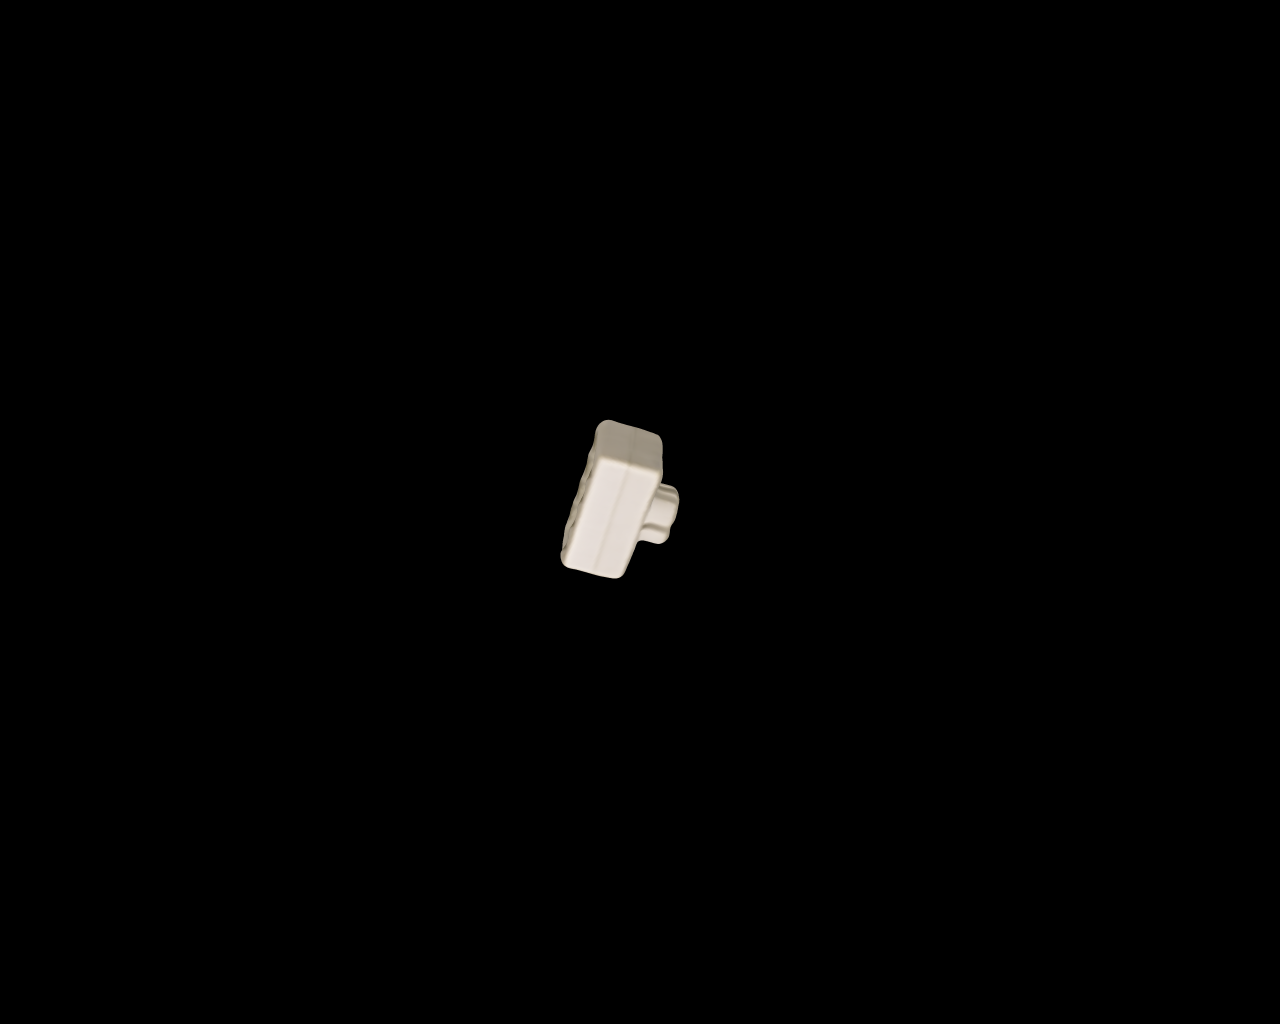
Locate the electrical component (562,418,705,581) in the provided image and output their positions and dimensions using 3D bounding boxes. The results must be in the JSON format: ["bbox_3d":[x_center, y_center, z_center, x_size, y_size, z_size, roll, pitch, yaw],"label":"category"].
[{"bbox_3d":[0.001,-0.003,0.650,0.076,0.083,0.047,15,32,-9],"label":"electrical component"}]
